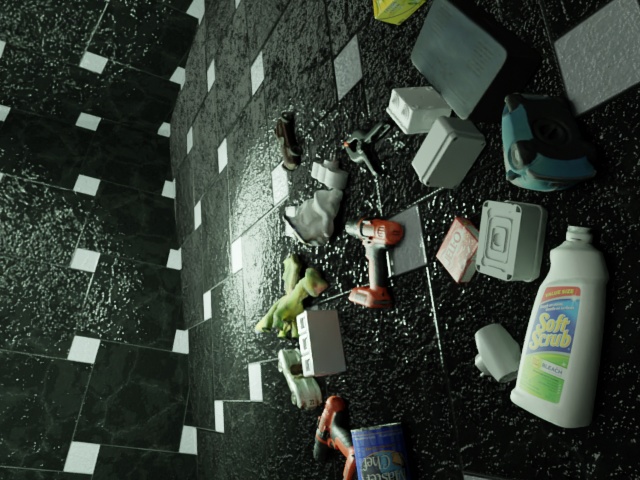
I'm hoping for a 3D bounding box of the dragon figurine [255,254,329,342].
[{"bbox_3d":[-0.095,0.162,1.496,0.407,0.121,0.246,-15,58,60],"label":"dragon figurine"}]

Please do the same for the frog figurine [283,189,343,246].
[{"bbox_3d":[0.004,-0.066,1.315,0.159,0.121,0.140,-42,30,7],"label":"frog figurine"}]
